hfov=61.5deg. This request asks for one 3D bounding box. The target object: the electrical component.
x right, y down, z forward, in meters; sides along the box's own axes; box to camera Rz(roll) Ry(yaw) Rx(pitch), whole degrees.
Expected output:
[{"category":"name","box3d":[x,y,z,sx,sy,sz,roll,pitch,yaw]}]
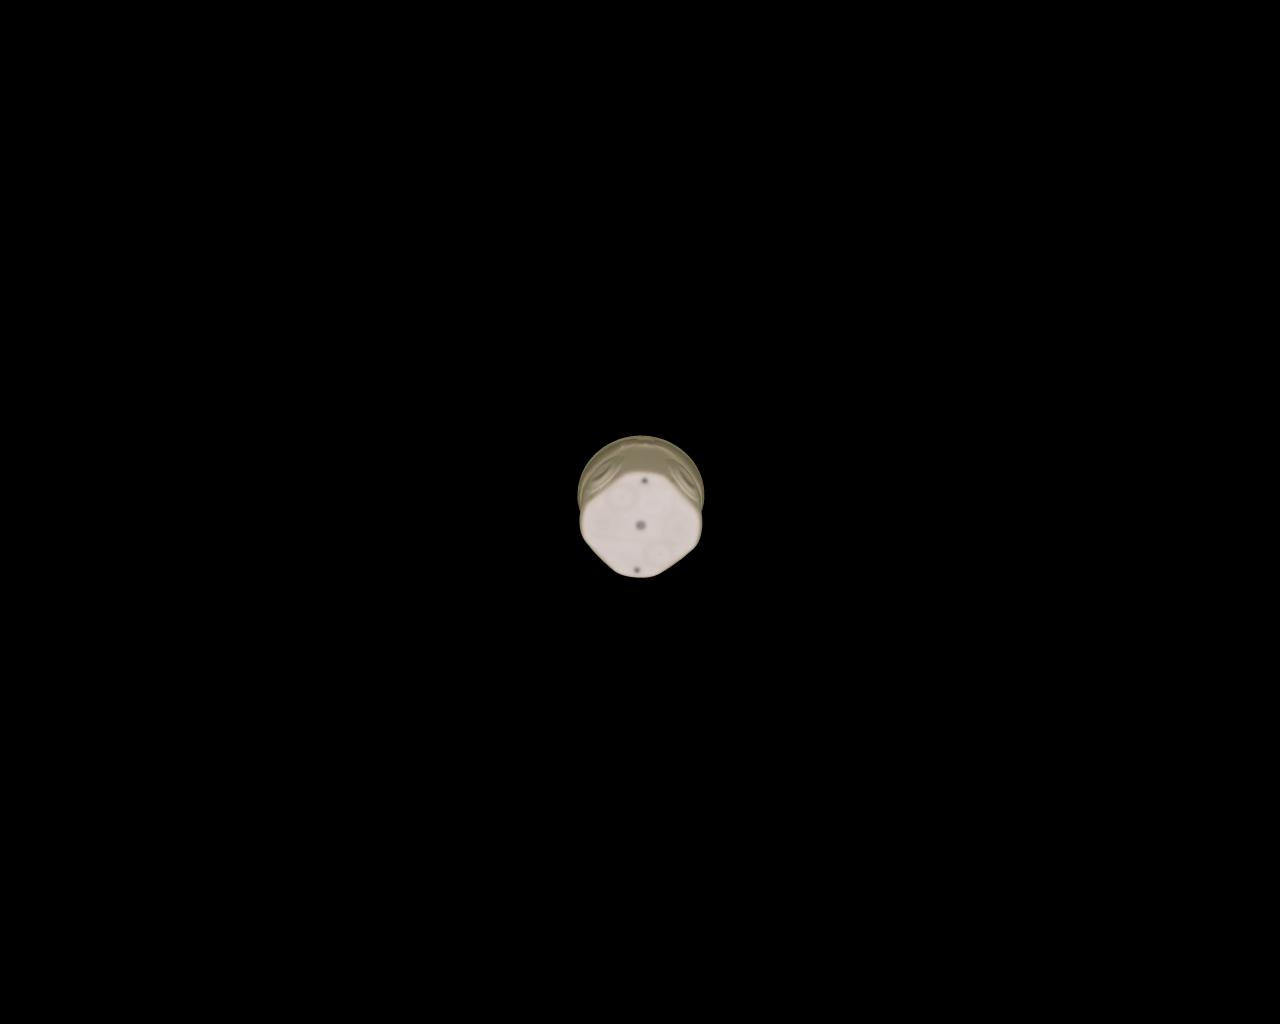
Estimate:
[{"category":"electrical component","box3d":[0.001,-0.003,0.650,0.080,0.080,0.051,0,25,0]}]
